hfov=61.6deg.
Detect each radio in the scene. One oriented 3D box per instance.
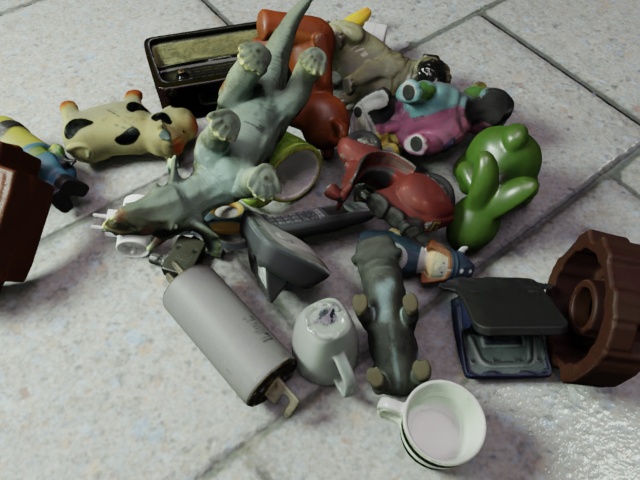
[{"bbox_3d":[-0.162,-0.281,0.887,0.230,0.073,0.131,-13,59,-9],"label":"radio"}]

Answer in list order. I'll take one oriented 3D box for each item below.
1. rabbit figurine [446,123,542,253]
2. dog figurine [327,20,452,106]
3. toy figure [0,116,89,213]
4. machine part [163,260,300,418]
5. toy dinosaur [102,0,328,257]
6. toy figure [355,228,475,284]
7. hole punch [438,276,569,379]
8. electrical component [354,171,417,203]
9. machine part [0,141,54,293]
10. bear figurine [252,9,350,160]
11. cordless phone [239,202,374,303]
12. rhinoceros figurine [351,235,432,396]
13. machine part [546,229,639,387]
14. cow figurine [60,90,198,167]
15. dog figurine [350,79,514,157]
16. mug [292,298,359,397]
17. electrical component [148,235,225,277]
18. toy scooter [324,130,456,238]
[{"bbox_3d":[0.235,-0.059,0.723,0.121,0.159,0.170,27,76,4],"label":"rabbit figurine"},{"bbox_3d":[0.104,-0.291,0.870,0.191,0.121,0.172,-14,89,-15],"label":"dog figurine"},{"bbox_3d":[-0.414,-0.114,0.768,0.180,0.089,0.082,35,56,22],"label":"toy figure"},{"bbox_3d":[-0.109,0.109,0.637,0.079,0.079,0.243,-37,64,-21],"label":"machine part"},{"bbox_3d":[-0.099,-0.137,0.679,0.131,0.192,0.405,38,60,-19],"label":"toy dinosaur"},{"bbox_3d":[0.125,0.026,0.705,0.155,0.064,0.058,12,37,12],"label":"toy figure"},{"bbox_3d":[0.221,0.105,0.652,0.142,0.092,0.116,-2,30,1],"label":"hole punch"},{"bbox_3d":[0.098,-0.077,0.778,0.102,0.045,0.078,-5,60,-4],"label":"electrical component"},{"bbox_3d":[-0.457,-0.034,0.680,0.201,0.087,0.201,12,82,11],"label":"machine part"},{"bbox_3d":[-0.027,-0.219,0.786,0.132,0.120,0.195,-3,87,-13],"label":"bear figurine"},{"bbox_3d":[-0.001,-0.002,0.685,0.184,0.088,0.147,-15,24,-15],"label":"cordless phone"},{"bbox_3d":[0.082,0.086,0.631,0.073,0.112,0.190,-13,76,11],"label":"rhinoceros figurine"},{"bbox_3d":[0.315,0.079,0.611,0.056,0.179,0.179,10,58,3],"label":"machine part"},{"bbox_3d":[-0.282,-0.161,0.804,0.195,0.085,0.127,-11,52,-11],"label":"cow figurine"},{"bbox_3d":[0.176,-0.183,0.811,0.219,0.192,0.108,-16,98,-38],"label":"dog figurine"},{"bbox_3d":[0.009,0.122,0.614,0.081,0.107,0.110,-17,57,-9],"label":"mug"},{"bbox_3d":[-0.181,0.023,0.724,0.094,0.021,0.063,14,58,9],"label":"electrical component"},{"bbox_3d":[0.080,-0.062,0.688,0.184,0.075,0.135,39,47,12],"label":"toy scooter"}]
